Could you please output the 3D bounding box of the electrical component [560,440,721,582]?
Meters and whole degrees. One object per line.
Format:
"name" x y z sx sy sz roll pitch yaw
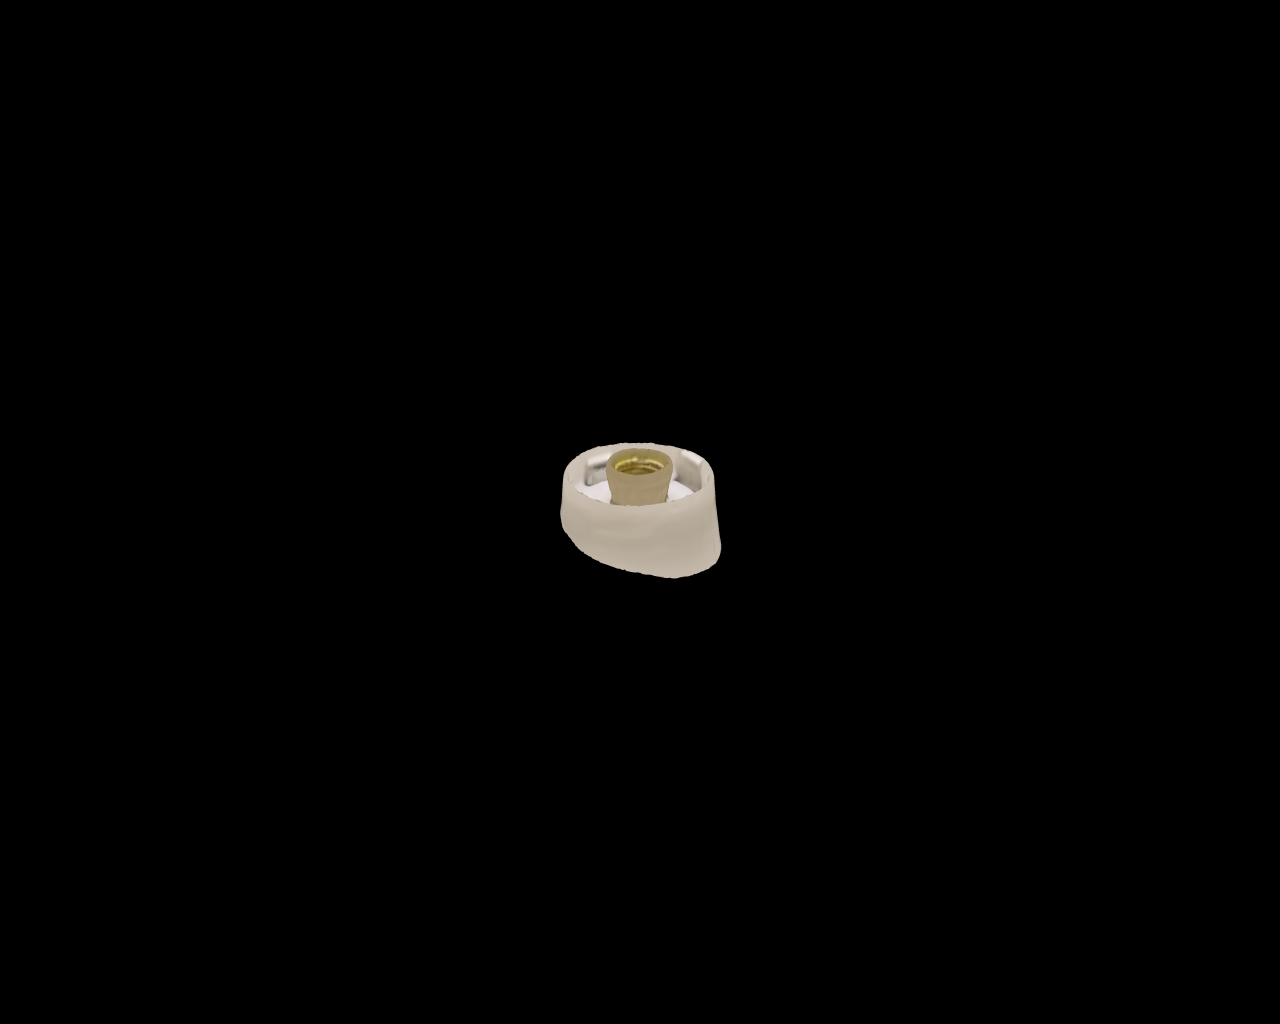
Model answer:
"electrical component" 0.001 -0.003 0.650 0.099 0.064 0.099 0 27 0
